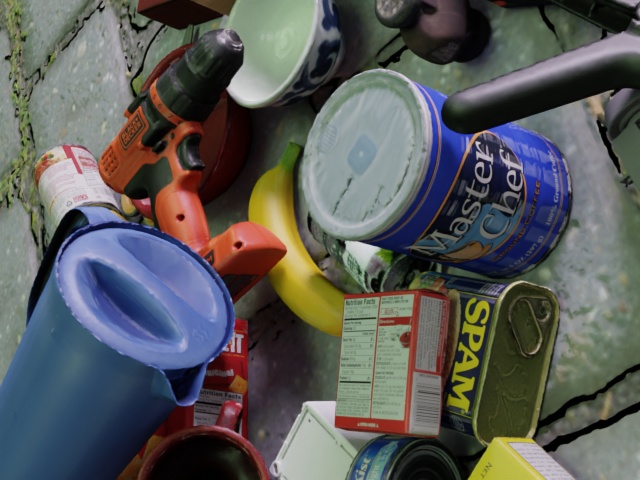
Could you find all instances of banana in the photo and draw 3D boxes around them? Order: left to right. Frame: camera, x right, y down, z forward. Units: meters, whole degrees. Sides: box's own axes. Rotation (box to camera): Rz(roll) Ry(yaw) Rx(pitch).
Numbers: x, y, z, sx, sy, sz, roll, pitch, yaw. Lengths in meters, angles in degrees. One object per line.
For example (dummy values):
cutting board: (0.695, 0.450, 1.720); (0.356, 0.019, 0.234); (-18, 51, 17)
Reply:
banana: (-0.017, 0.010, 0.834); (0.070, 0.037, 0.198); (-48, 47, 31)

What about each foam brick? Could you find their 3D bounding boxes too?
foam brick: (-0.131, -0.241, 1.025); (0.078, 0.051, 0.053); (-2, 76, 48)

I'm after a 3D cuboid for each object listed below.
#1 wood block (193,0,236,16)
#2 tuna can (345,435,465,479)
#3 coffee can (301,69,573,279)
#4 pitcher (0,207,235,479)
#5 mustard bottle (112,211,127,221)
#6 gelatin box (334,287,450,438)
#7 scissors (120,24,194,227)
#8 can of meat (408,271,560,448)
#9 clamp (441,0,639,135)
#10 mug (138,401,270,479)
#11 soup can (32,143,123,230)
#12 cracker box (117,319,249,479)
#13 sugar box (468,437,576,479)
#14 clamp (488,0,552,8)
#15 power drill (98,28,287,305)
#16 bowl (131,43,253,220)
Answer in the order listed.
wood block: (-0.018, -0.272, 0.876); (0.207, 0.090, 0.090); (-28, 58, 41)
tuna can: (0.055, 0.166, 0.669); (0.034, 0.086, 0.086); (-9, 72, 45)
coffee can: (0.074, -0.037, 0.664); (0.103, 0.140, 0.103); (-17, 66, 45)
pitcher: (-0.178, 0.103, 0.802); (0.243, 0.145, 0.149); (-53, 12, 34)
mustard bottle: (-0.207, 0.042, 0.968); (0.096, 0.058, 0.192); (-48, 20, 8)
gelatin box: (0.044, 0.076, 0.666); (0.073, 0.030, 0.089); (-9, 72, 53)
scissors: (-0.160, -0.106, 1.046); (0.096, 0.016, 0.202); (-12, 70, 47)
can of meat: (0.095, 0.072, 0.674); (0.084, 0.057, 0.102); (9, 86, 52)
clamp: (0.184, -0.119, 0.598); (0.210, 0.036, 0.164); (0, 46, 22)
mug: (-0.078, 0.174, 0.770); (0.081, 0.093, 0.117); (92, -170, -72)
soup can: (-0.248, -0.043, 1.089); (0.069, 0.068, 0.102); (-55, 46, 23)
cracker box: (-0.137, 0.179, 0.894); (0.164, 0.072, 0.213); (-19, 64, 44)
sugar box: (0.142, 0.199, 0.585); (0.176, 0.048, 0.093); (43, 112, 44)
clamp: (0.173, -0.201, 0.679); (0.172, 0.039, 0.120); (-48, 42, 34)
power drill: (-0.094, -0.049, 0.845); (0.185, 0.057, 0.188); (-44, 58, 35)
bowl: (-0.110, -0.091, 0.954); (0.162, 0.055, 0.162); (-17, 67, 45)
